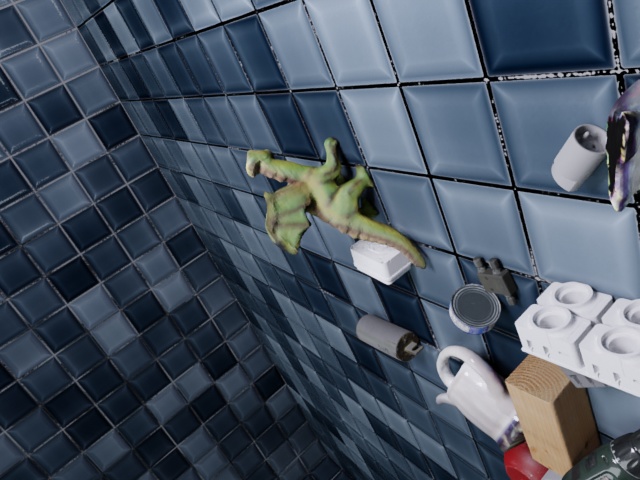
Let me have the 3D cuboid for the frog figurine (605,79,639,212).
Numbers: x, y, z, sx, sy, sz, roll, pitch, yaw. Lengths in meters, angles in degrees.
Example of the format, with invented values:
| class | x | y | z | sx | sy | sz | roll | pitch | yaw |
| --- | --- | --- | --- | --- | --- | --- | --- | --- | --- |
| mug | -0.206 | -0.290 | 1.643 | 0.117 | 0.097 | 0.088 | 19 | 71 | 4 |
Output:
| class | x | y | z | sx | sy | sz | roll | pitch | yaw |
| --- | --- | --- | --- | --- | --- | --- | --- | --- | --- |
| frog figurine | 0.352 | -0.089 | 0.465 | 0.159 | 0.125 | 0.134 | -1 | 121 | 20 |

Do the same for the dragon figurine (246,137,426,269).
| class | x | y | z | sx | sy | sz | roll | pitch | yaw |
| --- | --- | --- | --- | --- | --- | --- | --- | --- | --- |
| dragon figurine | 0.003 | -0.051 | 1.008 | 0.414 | 0.246 | 0.119 | 49 | 152 | 17 |

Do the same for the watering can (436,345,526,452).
| class | x | y | z | sx | sy | sz | roll | pitch | yaw |
| --- | --- | --- | --- | --- | --- | --- | --- | --- | --- |
| watering can | 0.337 | 0.341 | 1.088 | 0.227 | 0.105 | 0.339 | 41 | 159 | 30 |
